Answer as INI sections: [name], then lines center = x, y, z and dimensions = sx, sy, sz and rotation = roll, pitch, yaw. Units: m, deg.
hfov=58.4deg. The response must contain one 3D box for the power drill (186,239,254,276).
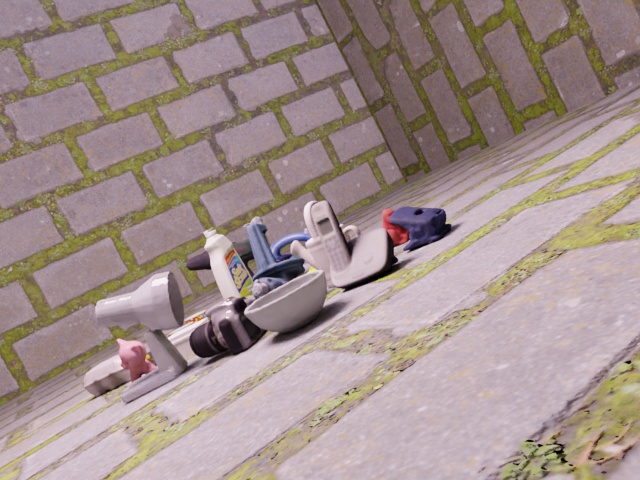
[power drill]
center = -0.255, 0.105, 1.704
dimensions = 0.229, 0.208, 0.075
rotation = -27, 4, -1

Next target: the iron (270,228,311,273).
[iron]
center = -0.066, 0.036, 1.817
dimensions = 0.258, 0.141, 0.119
rotation = -27, 4, 12

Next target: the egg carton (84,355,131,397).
[egg carton]
center = -0.537, 0.346, 1.497
dimensions = 0.150, 0.069, 0.107
rotation = -27, 4, 11

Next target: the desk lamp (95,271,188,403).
[desk lamp]
center = -0.359, 0.195, 1.201
dimensions = 0.203, 0.213, 0.118
rotation = -28, 4, -2

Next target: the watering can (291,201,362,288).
[watering can]
center = 0.011, 0.005, 1.305
dimensions = 0.172, 0.194, 0.101
rotation = -27, 4, 9

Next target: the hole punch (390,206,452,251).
[hole punch]
center = 0.219, -0.040, 1.242
dimensions = 0.101, 0.091, 0.109
rotation = -25, 5, 34

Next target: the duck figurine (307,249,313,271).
[duck figurine]
center = 0.002, 0.050, 1.582
dimensions = 0.104, 0.086, 0.077
rotation = -27, 4, 5

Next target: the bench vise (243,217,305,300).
[bench vise]
center = -0.097, 0.054, 1.214
dimensions = 0.121, 0.220, 0.207
rotation = -27, 4, 0

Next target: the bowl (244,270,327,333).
[bowl]
center = -0.050, 0.124, 1.056
dimensions = 0.167, 0.075, 0.167
rotation = -27, 4, 2

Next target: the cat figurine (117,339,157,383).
[cat figurine]
center = -0.437, 0.278, 1.348
dimensions = 0.067, 0.118, 0.127
rotation = -29, 4, -19

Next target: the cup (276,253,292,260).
[cup]
center = -0.102, 0.095, 1.637
dimensions = 0.118, 0.095, 0.091
rotation = -28, 4, -2

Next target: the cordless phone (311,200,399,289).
[cordless phone]
center = 0.062, -0.005, 1.155
dimensions = 0.147, 0.185, 0.094
rotation = -25, 5, 32

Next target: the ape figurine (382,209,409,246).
[ape figurine]
center = 0.182, -0.034, 1.416
dimensions = 0.078, 0.092, 0.076
rotation = -29, 5, -27

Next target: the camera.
[camera]
center = -0.192, 0.174, 1.162
dimensions = 0.136, 0.101, 0.143
rotation = -26, 4, 20
